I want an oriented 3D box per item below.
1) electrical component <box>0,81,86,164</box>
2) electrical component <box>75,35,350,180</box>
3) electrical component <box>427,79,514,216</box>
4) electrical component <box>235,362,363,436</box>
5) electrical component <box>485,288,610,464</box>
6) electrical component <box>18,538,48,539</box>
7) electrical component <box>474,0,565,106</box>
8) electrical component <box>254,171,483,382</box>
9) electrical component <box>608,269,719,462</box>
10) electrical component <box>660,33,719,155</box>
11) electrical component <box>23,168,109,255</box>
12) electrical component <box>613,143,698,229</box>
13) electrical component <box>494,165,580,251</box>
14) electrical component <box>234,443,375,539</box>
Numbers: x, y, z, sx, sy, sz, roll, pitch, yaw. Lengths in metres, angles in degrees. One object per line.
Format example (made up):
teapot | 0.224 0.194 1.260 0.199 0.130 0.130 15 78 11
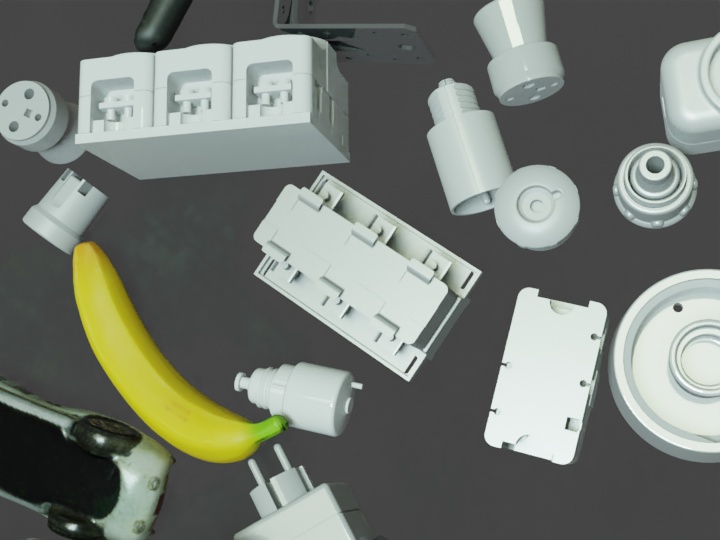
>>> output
electrical component | -0.214 -0.100 0.729 0.045 0.055 0.045 -2 80 15
electrical component | -0.090 -0.103 0.678 0.150 0.089 0.061 -3 79 14
electrical component | 0.064 -0.079 0.656 0.043 0.043 0.081 -19 76 11
electrical component | -0.039 0.076 0.658 0.078 0.040 0.040 10 83 17
electrical component | 0.108 0.062 0.613 0.050 0.056 0.089 13 84 17
electrical component | -0.210 0.195 0.640 0.113 0.078 0.057 -15 76 53
electrical component | 0.098 -0.134 0.656 0.045 0.045 0.055 -16 77 12
electrical component | 0.000 0.000 0.649 0.121 0.063 0.078 34 90 18
electrical component | 0.190 0.051 0.590 0.108 0.060 0.108 -3 79 15
electrical component | 0.221 -0.104 0.610 0.095 0.059 0.053 -8 78 14
electrical component | -0.196 -0.040 0.723 0.040 0.040 0.046 35 84 18
electrical component | 0.168 -0.052 0.613 0.048 0.062 0.048 -3 80 15
electrical component | 0.105 -0.032 0.627 0.048 0.062 0.048 -3 80 15
electrical component | -0.041 0.142 0.643 0.066 0.047 0.076 -31 74 8
